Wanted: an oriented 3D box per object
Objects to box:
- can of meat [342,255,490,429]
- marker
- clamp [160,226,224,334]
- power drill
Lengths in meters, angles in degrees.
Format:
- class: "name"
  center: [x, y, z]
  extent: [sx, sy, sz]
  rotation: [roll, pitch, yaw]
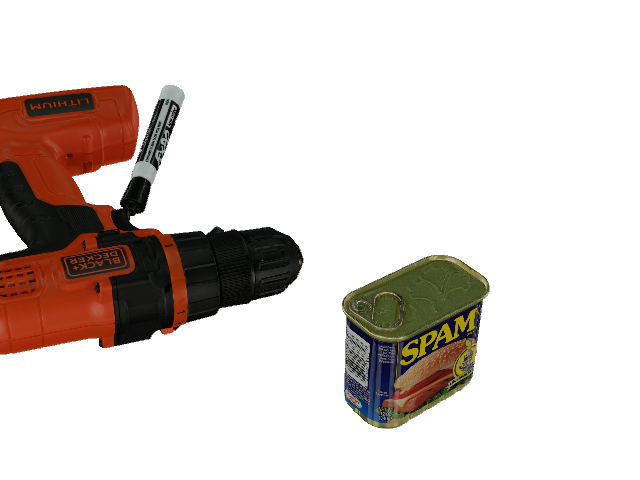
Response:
- class: "can of meat"
  center: [0.063, 0.070, 0.732]
  extent: [0.101, 0.084, 0.058]
  rotation: [-23, 41, -31]
- class: "marker"
  center: [-0.128, -0.069, 0.815]
  extent: [0.020, 0.121, 0.020]
  rotation: [9, -34, 6]
- class: "clamp"
  center: [-0.152, 0.035, 1.154]
  extent: [0.120, 0.039, 0.171]
  rotation: [-13, 38, -7]
- class: "power drill"
  center: [-0.122, -0.019, 0.632]
  extent: [0.184, 0.057, 0.188]
  rotation: [-9, 42, -21]
